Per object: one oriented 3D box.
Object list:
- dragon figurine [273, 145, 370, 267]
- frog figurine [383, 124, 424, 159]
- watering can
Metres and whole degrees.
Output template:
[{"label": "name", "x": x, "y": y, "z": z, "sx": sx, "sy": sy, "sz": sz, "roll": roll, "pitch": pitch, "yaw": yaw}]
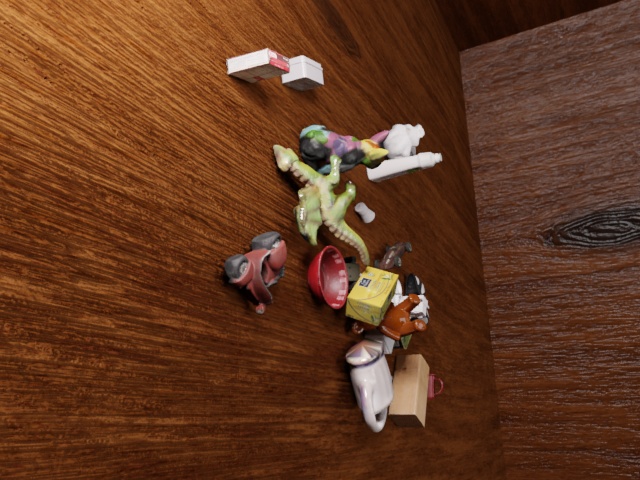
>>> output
[{"label": "dragon figurine", "x": 0.004, "y": -0.065, "z": 1.294, "sx": 0.121, "sy": 0.407, "sz": 0.247, "roll": -20, "pitch": 12, "yaw": 36}, {"label": "frog figurine", "x": 0.315, "y": -0.371, "z": 1.945, "sx": 0.158, "sy": 0.137, "sz": 0.124, "roll": -10, "pitch": 4, "yaw": 28}, {"label": "watering can", "x": 0.150, "y": 0.378, "z": 1.432, "sx": 0.104, "sy": 0.223, "sz": 0.350, "roll": -12, "pitch": 6, "yaw": 15}]
